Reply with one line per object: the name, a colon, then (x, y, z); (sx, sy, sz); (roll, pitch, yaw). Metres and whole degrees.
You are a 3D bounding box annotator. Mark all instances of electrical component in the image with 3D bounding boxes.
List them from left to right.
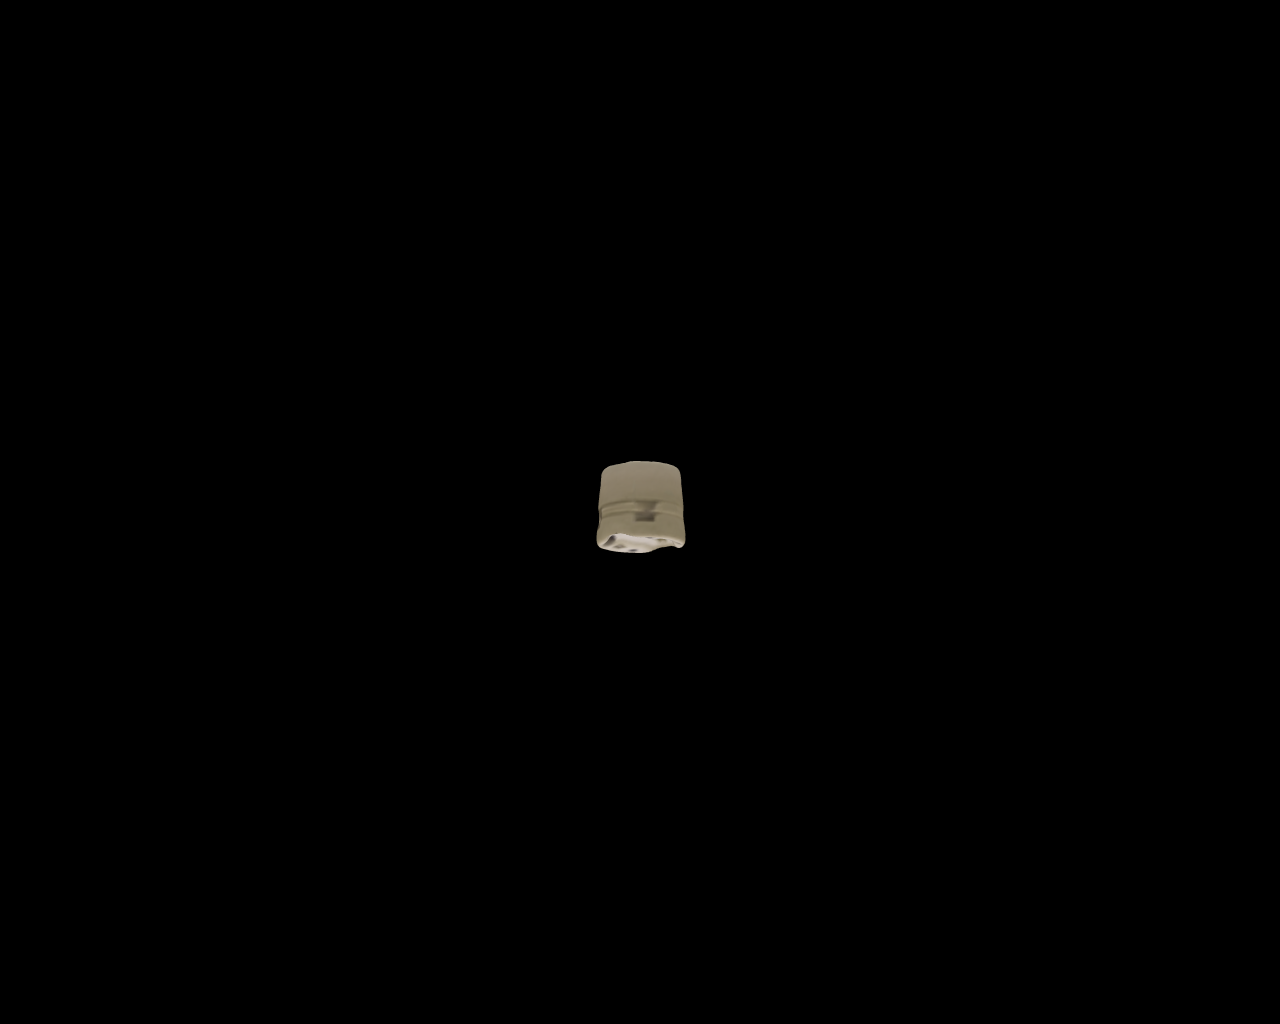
electrical component: (0.001, -0.003, 0.650); (0.055, 0.047, 0.055); (0, -14, 0)
